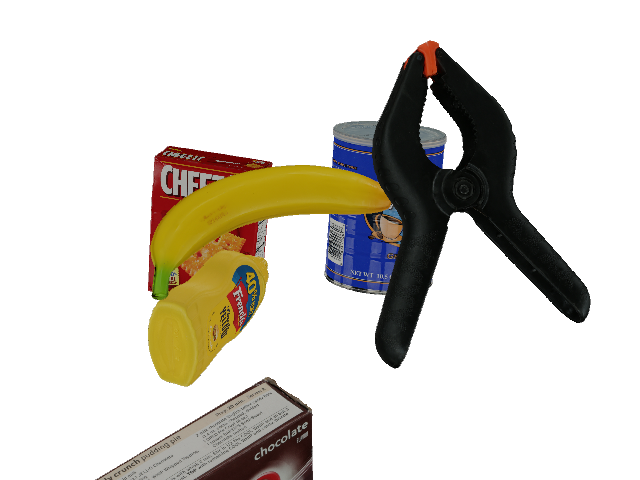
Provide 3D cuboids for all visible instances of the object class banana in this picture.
[{"bbox_3d":[-0.045,-0.019,0.773,0.197,0.069,0.037,-23,-13,-20],"label":"banana"}]

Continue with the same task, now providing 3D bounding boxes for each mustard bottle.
[{"bbox_3d":[-0.105,0.064,1.107,0.058,0.096,0.191,11,29,21],"label":"mustard bottle"}]

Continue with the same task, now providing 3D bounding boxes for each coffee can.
[{"bbox_3d":[0.058,-0.032,0.980,0.103,0.140,0.103,3,16,-1],"label":"coffee can"}]

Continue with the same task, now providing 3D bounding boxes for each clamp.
[{"bbox_3d":[0.064,-0.017,0.572,0.120,0.171,0.039,-21,-3,-17],"label":"clamp"}]

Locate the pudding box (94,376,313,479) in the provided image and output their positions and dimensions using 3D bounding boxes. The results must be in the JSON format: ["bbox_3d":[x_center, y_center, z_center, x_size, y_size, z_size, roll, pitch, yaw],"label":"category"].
[{"bbox_3d":[-0.055,0.130,0.510,0.113,0.090,0.039,-30,46,-33],"label":"pudding box"}]

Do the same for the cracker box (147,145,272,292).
[{"bbox_3d":[-0.165,-0.019,1.575,0.164,0.214,0.072,9,21,9],"label":"cracker box"}]
